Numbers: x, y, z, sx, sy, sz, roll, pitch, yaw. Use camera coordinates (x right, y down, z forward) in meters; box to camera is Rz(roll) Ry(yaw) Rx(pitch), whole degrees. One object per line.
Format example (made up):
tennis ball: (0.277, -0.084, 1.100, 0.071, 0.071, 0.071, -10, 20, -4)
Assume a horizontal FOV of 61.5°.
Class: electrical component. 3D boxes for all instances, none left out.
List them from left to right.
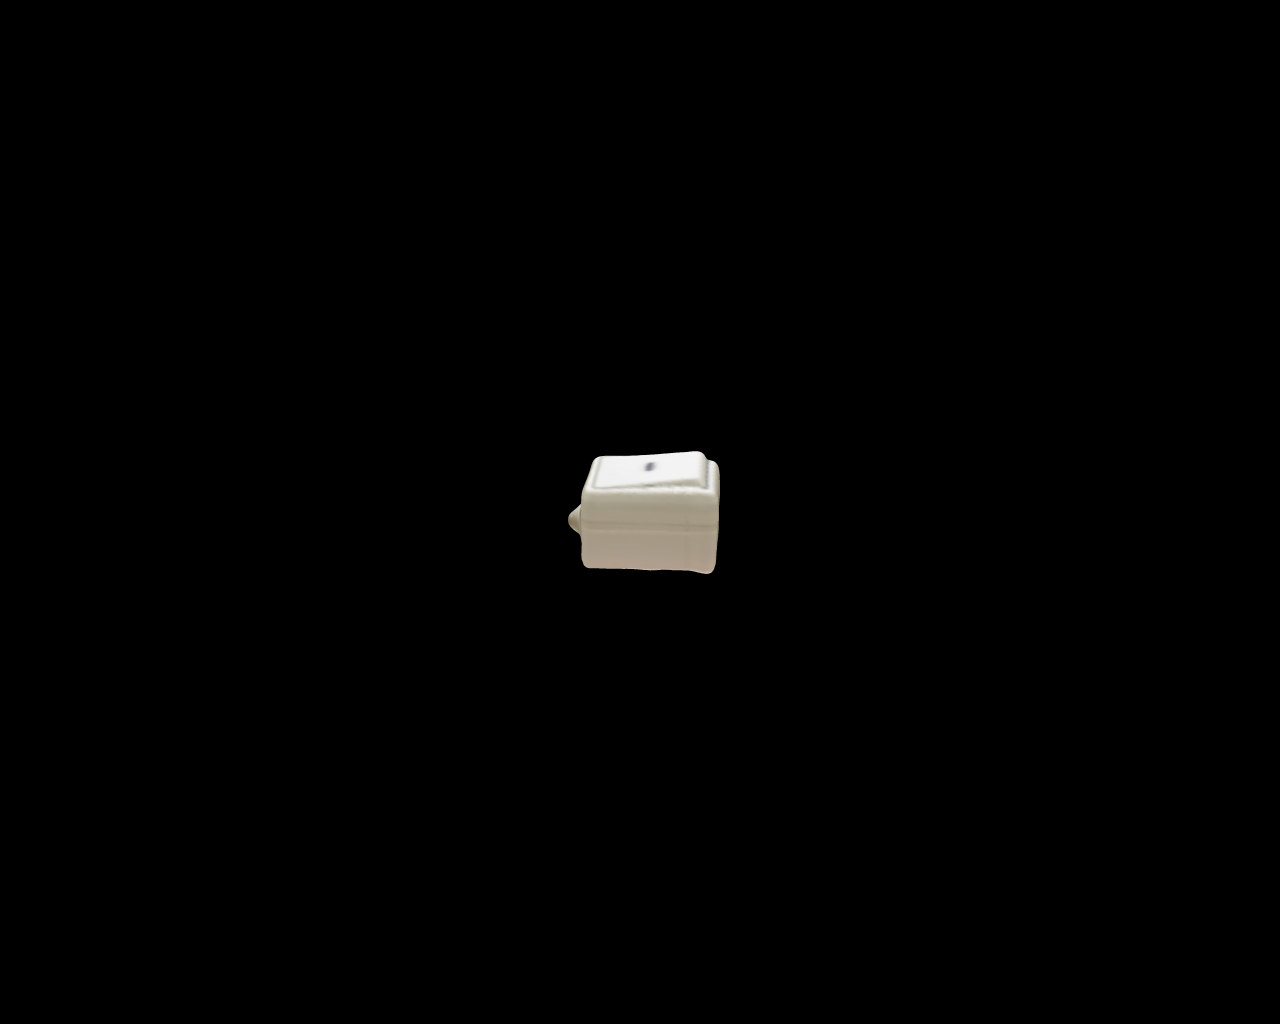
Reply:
electrical component: (0.001, -0.003, 0.650, 0.096, 0.061, 0.062, 2, 24, 5)
